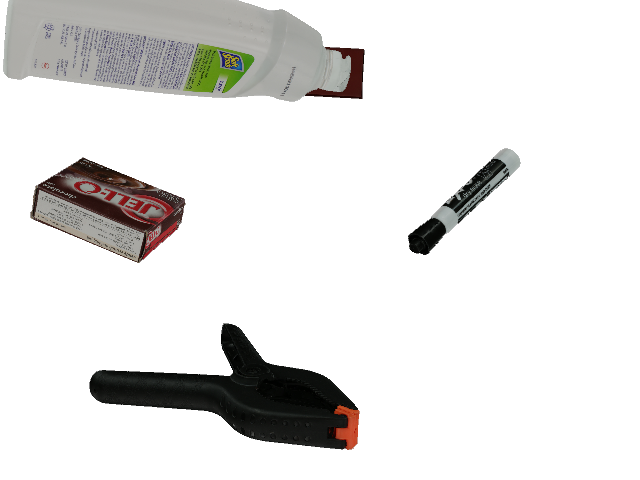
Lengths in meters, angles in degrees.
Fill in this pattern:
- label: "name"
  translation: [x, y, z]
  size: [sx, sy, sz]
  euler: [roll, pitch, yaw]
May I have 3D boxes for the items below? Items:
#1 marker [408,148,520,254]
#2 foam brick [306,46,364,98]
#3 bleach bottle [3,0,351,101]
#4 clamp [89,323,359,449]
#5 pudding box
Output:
- label: "marker"
  translation: [0.105, -0.028, 0.783]
  size: [0.121, 0.020, 0.020]
  euler: [-41, 23, -30]
- label: "foam brick"
  translation: [0.003, -0.174, 1.101]
  size: [0.078, 0.051, 0.053]
  euler: [2, 10, -6]
- label: "bleach bottle"
  translation: [-0.103, -0.144, 0.796]
  size: [0.250, 0.068, 0.103]
  euler: [10, -27, -14]
- label: "clamp"
  translation: [-0.053, 0.115, 0.846]
  size: [0.210, 0.036, 0.164]
  euler: [12, 20, 29]
- label: "pudding box"
  translation: [-0.193, -0.029, 0.975]
  size: [0.113, 0.039, 0.090]
  euler: [20, 24, 8]
